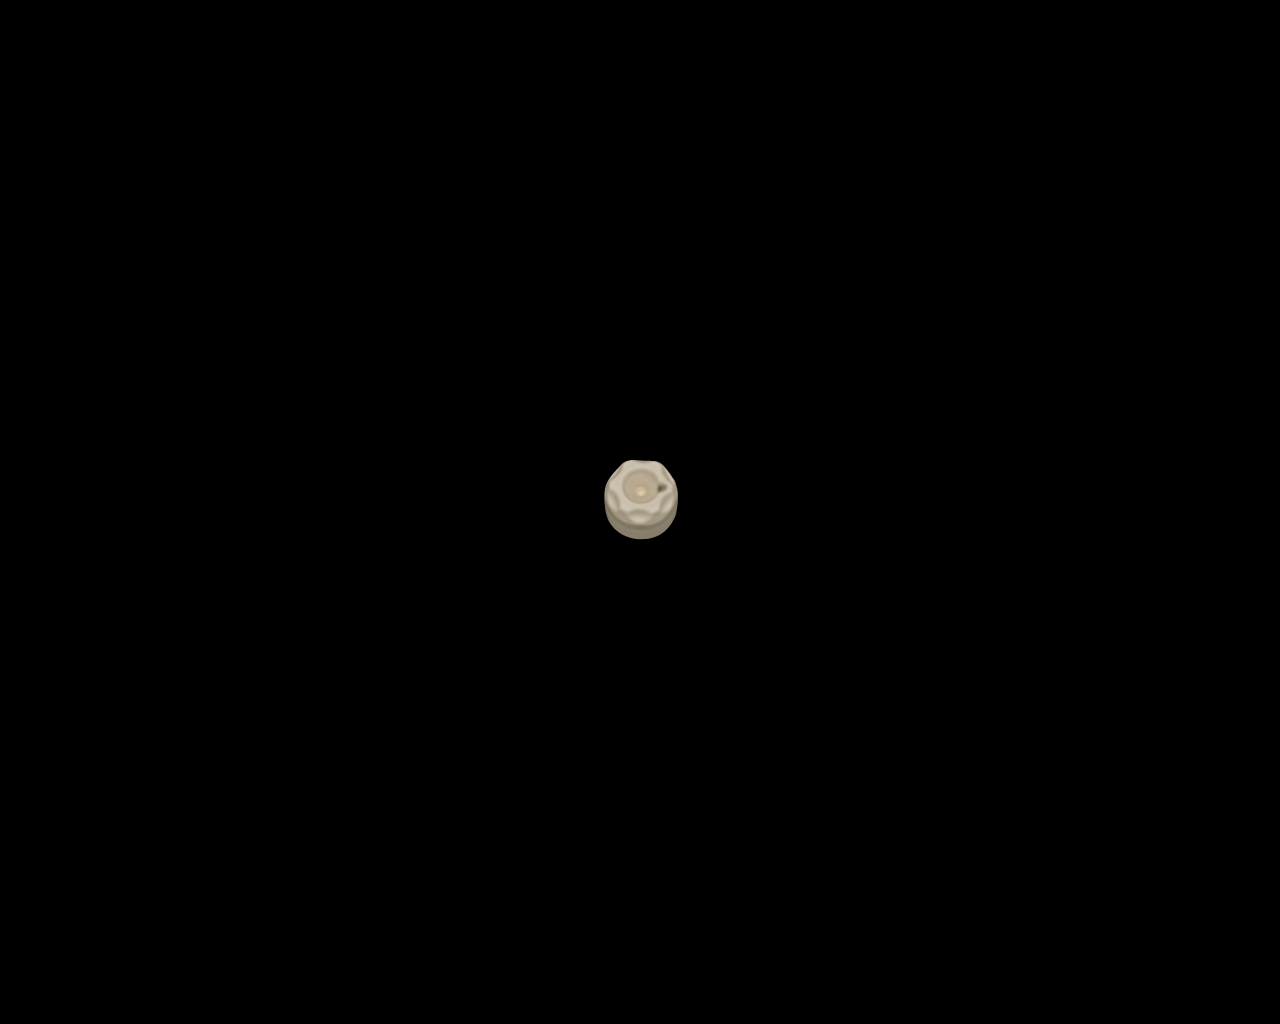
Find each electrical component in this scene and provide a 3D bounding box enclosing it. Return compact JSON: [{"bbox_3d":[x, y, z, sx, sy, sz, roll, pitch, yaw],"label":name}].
[{"bbox_3d":[0.001,-0.003,0.650,0.043,0.043,0.062,0,-25,0],"label":"electrical component"}]
